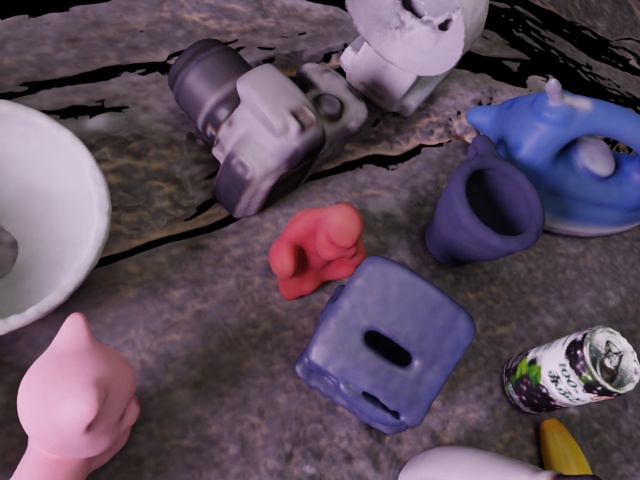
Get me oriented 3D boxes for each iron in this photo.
[{"bbox_3d":[0.283,-0.084,0.583,0.259,0.141,0.118,13,61,-16],"label":"iron"}]

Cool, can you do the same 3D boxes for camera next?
[{"bbox_3d":[-0.049,-0.115,0.485,0.137,0.100,0.143,48,58,5],"label":"camera"}]

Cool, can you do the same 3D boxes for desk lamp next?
[{"bbox_3d":[0.097,-0.217,0.529,0.118,0.213,0.203,40,57,1],"label":"desk lamp"}]

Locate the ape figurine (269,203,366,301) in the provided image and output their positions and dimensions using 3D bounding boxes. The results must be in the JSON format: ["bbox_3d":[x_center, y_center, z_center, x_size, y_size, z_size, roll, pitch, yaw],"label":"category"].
[{"bbox_3d":[0.004,0.002,0.455,0.078,0.092,0.076,15,61,-15],"label":"ape figurine"}]

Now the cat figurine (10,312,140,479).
[{"bbox_3d":[-0.145,0.113,0.324,0.067,0.117,0.128,23,59,-10],"label":"cat figurine"}]

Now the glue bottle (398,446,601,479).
[{"bbox_3d":[0.119,0.167,0.374,0.078,0.173,0.037,48,58,5],"label":"glue bottle"}]

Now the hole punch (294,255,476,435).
[{"bbox_3d":[0.050,0.082,0.435,0.109,0.091,0.101,33,58,-4],"label":"hole punch"}]

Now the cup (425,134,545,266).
[{"bbox_3d":[0.136,-0.028,0.522,0.092,0.094,0.117,5,64,-20],"label":"cup"}]

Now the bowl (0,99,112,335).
[{"bbox_3d":[-0.225,-0.007,0.375,0.168,0.074,0.167,9,62,-18],"label":"bowl"}]
